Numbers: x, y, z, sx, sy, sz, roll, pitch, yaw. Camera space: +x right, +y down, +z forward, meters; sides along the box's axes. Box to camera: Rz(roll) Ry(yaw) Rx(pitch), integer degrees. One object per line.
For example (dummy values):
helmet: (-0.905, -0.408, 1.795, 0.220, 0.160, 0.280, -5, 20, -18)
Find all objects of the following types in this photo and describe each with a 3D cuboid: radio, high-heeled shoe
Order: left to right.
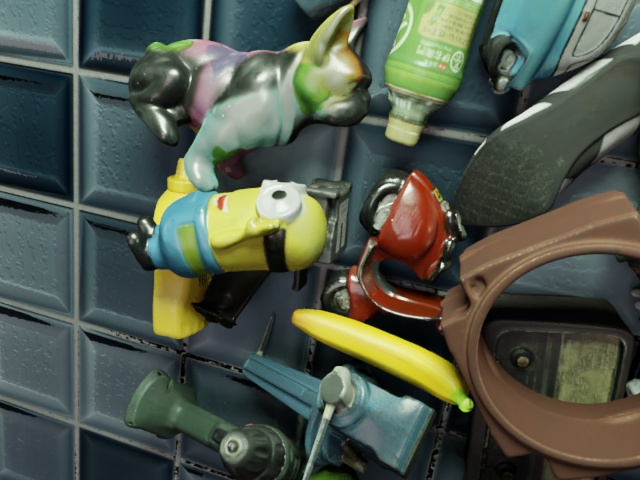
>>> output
radio: (0.219, 0.171, 0.543, 0.131, 0.073, 0.229, 6, 106, 15)
high-heeled shoe: (0.225, -0.101, 0.486, 0.086, 0.145, 0.249, 51, 141, -3)

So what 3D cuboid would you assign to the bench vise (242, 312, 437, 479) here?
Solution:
bench vise: (0.002, 0.169, 0.560, 0.241, 0.223, 0.129, 18, 78, 33)

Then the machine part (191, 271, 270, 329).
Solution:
machine part: (-0.080, 0.033, 0.592, 0.084, 0.039, 0.139, 36, 81, -1)

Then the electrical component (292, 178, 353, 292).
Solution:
electrical component: (-0.001, -0.002, 0.562, 0.048, 0.075, 0.119, 9, 103, 15)

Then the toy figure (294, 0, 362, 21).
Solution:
toy figure: (0.043, -0.264, 0.487, 0.154, 0.058, 0.064, -33, 132, 21)

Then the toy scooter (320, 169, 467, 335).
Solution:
toy scooter: (0.090, 0.026, 0.542, 0.135, 0.075, 0.183, 28, 115, 9)

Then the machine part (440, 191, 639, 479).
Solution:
machine part: (0.215, 0.079, 0.431, 0.201, 0.087, 0.201, -24, 98, 25)

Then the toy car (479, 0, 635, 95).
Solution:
toy car: (0.195, -0.193, 0.431, 0.103, 0.109, 0.161, 15, 113, 7)

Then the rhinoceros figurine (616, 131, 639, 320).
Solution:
rhinoceros figurine: (0.311, -0.013, 0.458, 0.112, 0.073, 0.190, 0, 102, 25)

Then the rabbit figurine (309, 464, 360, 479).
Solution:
rabbit figurine: (-0.015, 0.318, 0.569, 0.121, 0.159, 0.170, 20, 73, 15)

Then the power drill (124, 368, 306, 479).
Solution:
power drill: (-0.118, 0.216, 0.609, 0.208, 0.231, 0.086, 9, 65, 25)

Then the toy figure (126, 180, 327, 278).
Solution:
toy figure: (-0.082, -0.006, 0.503, 0.180, 0.082, 0.089, -12, 142, 13)

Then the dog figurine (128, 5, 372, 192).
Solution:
dog figurine: (-0.057, -0.159, 0.522, 0.219, 0.108, 0.191, -38, 89, 18)
